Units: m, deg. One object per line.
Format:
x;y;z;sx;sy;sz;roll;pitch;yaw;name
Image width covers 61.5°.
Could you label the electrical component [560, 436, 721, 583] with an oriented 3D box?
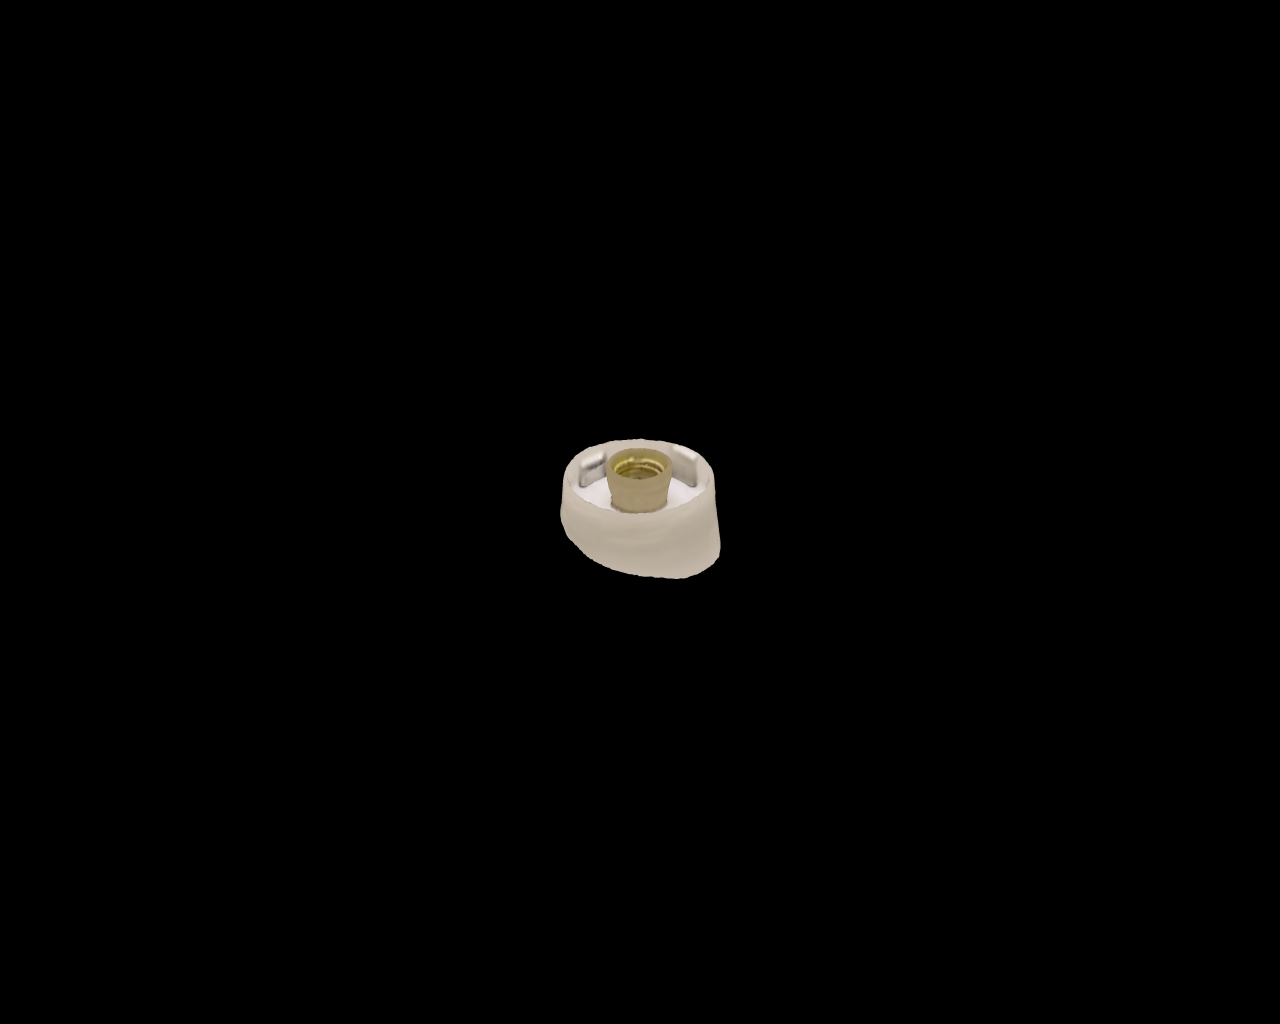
0.001;-0.003;0.650;0.099;0.064;0.099;0;31;0;electrical component
